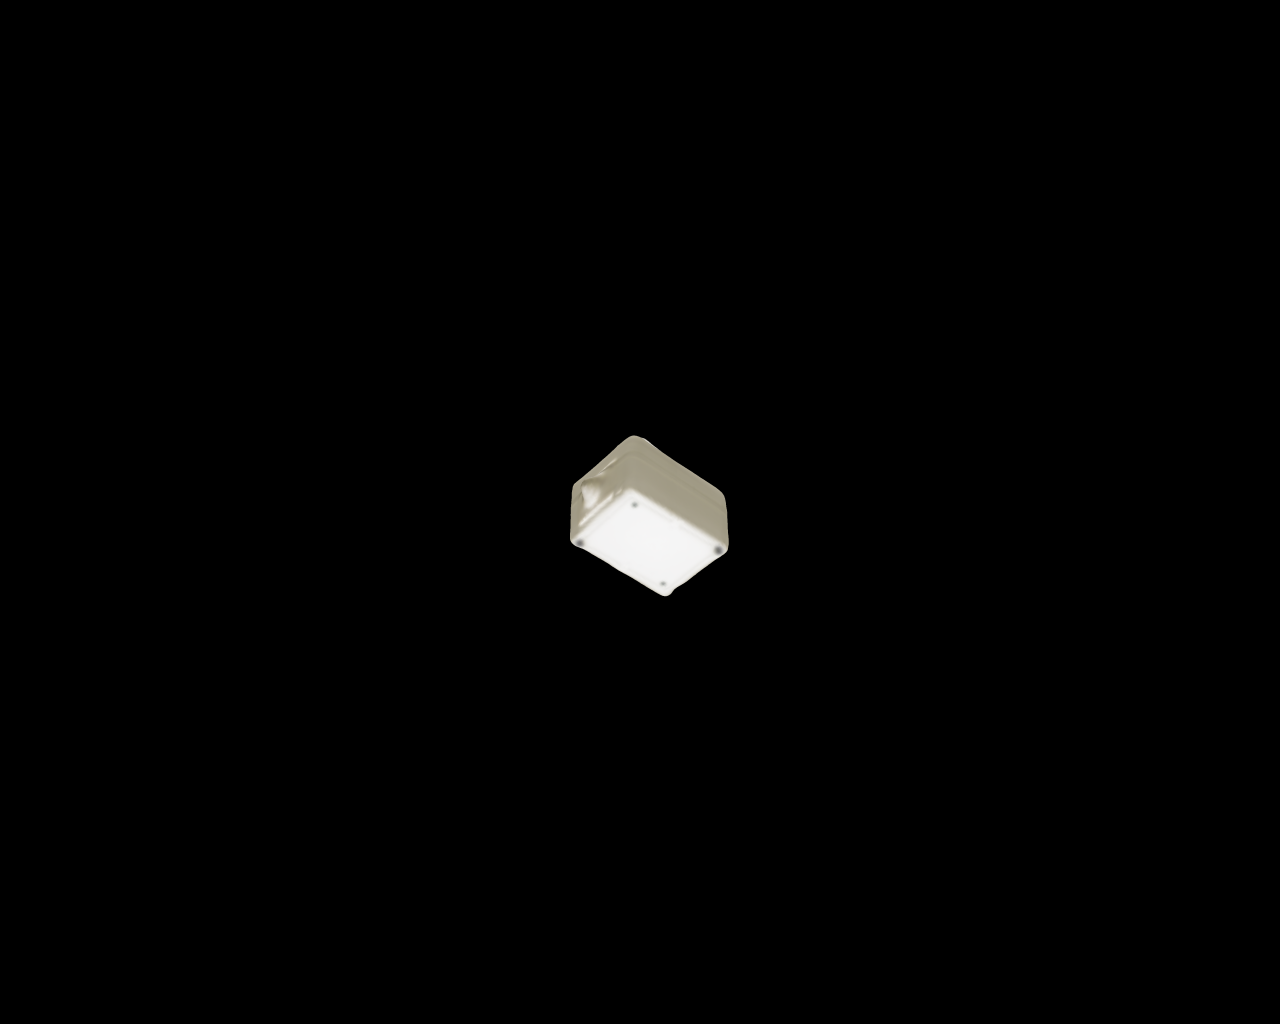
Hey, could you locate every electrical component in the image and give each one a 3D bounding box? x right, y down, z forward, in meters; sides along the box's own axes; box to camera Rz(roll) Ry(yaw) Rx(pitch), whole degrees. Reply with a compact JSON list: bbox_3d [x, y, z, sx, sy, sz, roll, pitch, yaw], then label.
[{"bbox_3d":[0.001,-0.003,0.650,0.096,0.061,0.061,32,-54,-27],"label":"electrical component"}]
